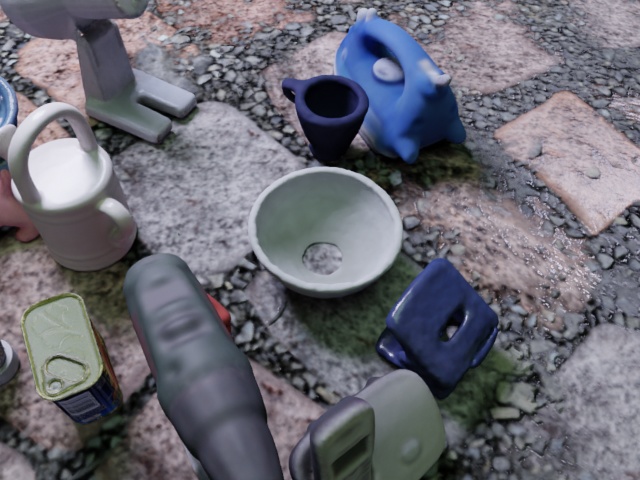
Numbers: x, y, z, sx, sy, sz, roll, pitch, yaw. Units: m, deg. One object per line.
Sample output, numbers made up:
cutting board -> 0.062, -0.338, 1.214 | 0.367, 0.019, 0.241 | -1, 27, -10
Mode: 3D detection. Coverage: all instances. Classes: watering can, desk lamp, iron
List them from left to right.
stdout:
watering can -> -0.269, -0.060, 0.595 | 0.172, 0.194, 0.101 | 9, 56, 3
desk lamp -> -0.274, -0.259, 0.718 | 0.203, 0.213, 0.118 | 23, 58, 12
iron -> 0.091, -0.229, 0.763 | 0.119, 0.141, 0.257 | -24, 60, -18

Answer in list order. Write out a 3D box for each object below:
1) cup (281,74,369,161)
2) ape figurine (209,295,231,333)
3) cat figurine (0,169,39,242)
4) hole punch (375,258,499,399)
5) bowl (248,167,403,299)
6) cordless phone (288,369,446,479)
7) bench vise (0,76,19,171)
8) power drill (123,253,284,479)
cup -> 0.001, -0.153, 0.735 | 0.117, 0.095, 0.092 | 27, 58, 14
ape figurine -> -0.128, 0.078, 0.571 | 0.078, 0.092, 0.076 | -4, 56, -6
cat figurine -> -0.386, -0.036, 0.617 | 0.128, 0.118, 0.067 | -27, 61, -20
hole punch -> 0.125, 0.088, 0.581 | 0.101, 0.091, 0.109 | 34, 61, 19
bowl -> 0.006, 0.002, 0.642 | 0.167, 0.075, 0.167 | 2, 56, -2
cordless phone -> 0.046, 0.159, 0.471 | 0.148, 0.185, 0.094 | -35, 64, -24
bench vise -> -0.443, -0.173, 0.645 | 0.207, 0.220, 0.121 | 23, 58, 12
power drill -> -0.089, 0.130, 0.468 | 0.076, 0.208, 0.229 | -25, 61, -19
